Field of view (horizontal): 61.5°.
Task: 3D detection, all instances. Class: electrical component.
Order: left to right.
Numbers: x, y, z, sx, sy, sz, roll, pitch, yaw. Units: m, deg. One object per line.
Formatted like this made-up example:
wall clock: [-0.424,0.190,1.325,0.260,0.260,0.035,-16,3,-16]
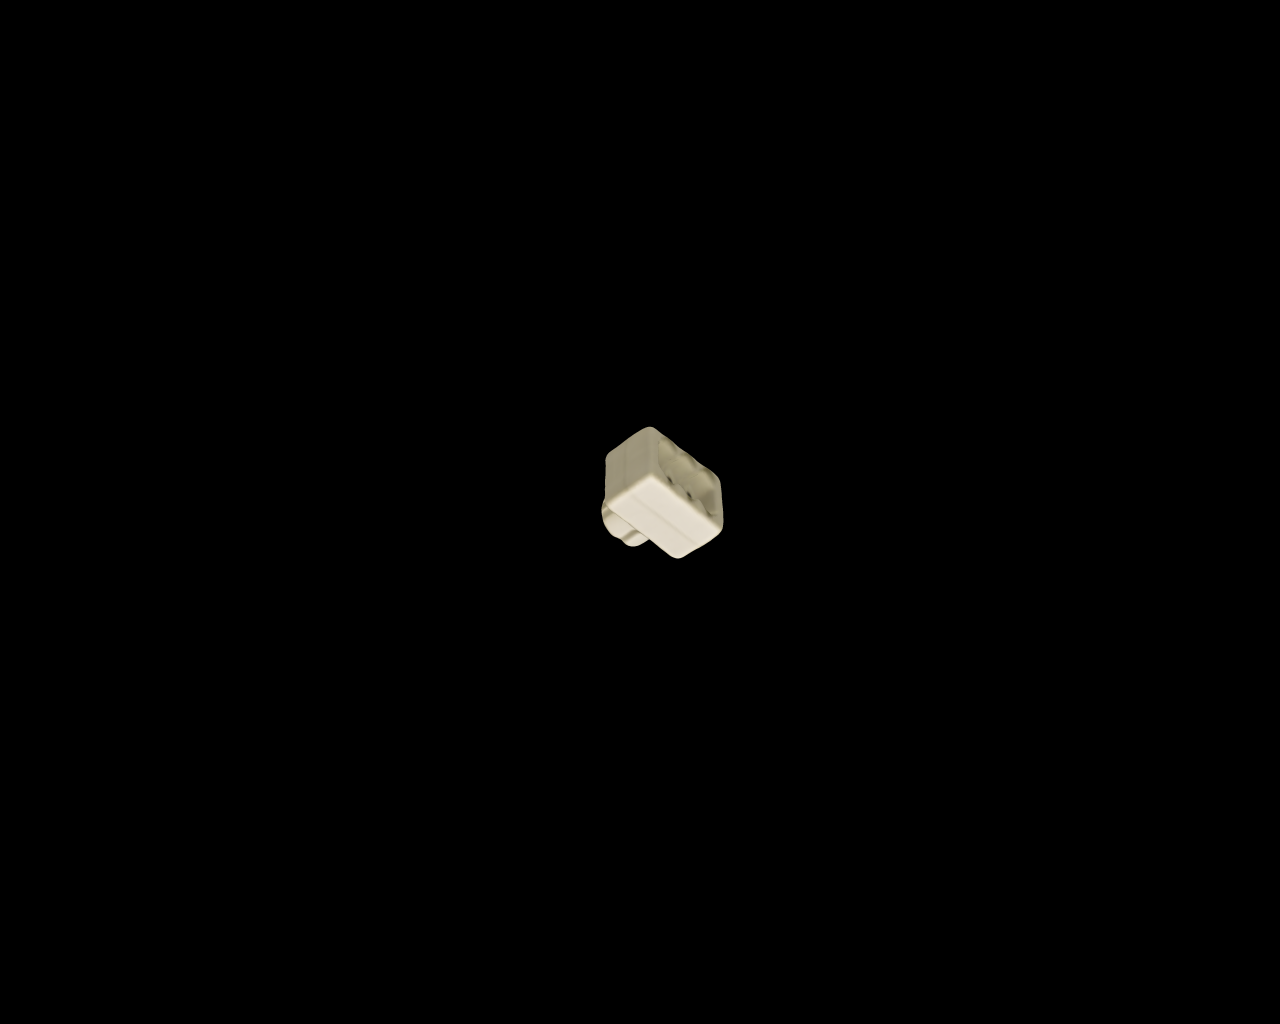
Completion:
electrical component: [0.001,-0.003,0.650,0.076,0.047,0.065,-33,-54,29]
